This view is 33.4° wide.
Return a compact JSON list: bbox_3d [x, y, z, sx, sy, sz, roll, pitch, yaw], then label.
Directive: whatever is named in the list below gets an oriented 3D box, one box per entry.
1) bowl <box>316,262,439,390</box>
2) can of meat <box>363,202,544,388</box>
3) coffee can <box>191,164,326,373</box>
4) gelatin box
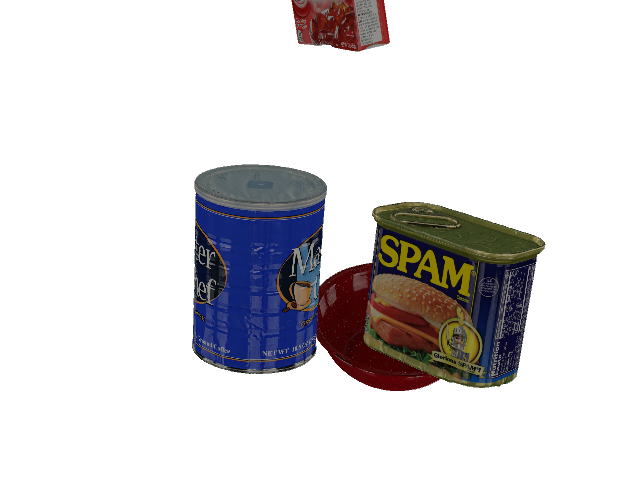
[{"bbox_3d":[0.068,0.090,1.004,0.162,0.055,0.162,2,37,-2],"label":"bowl"},{"bbox_3d":[0.075,0.031,0.629,0.102,0.084,0.057,21,23,40],"label":"can of meat"},{"bbox_3d":[-0.050,0.020,0.848,0.103,0.140,0.103,3,20,-1],"label":"coffee can"},{"bbox_3d":[0.009,-0.173,0.746,0.030,0.073,0.089,-19,22,-25],"label":"gelatin box"}]
